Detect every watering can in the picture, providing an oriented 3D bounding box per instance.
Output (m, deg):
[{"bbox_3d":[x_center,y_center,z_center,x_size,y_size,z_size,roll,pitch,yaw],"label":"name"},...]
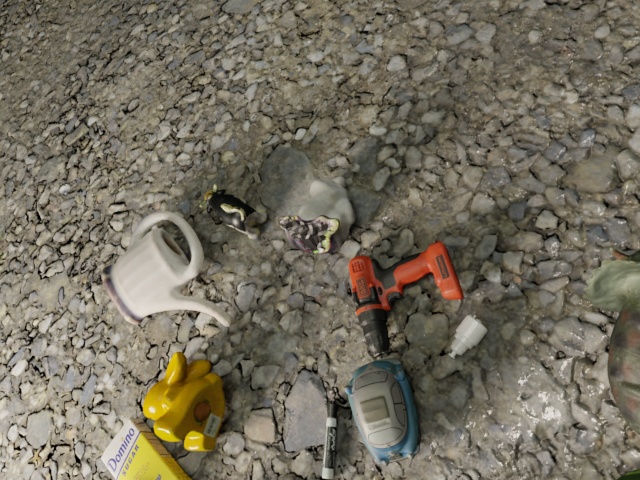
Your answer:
[{"bbox_3d":[-0.327,0.091,1.070,0.224,0.102,0.354,-39,58,4],"label":"watering can"}]

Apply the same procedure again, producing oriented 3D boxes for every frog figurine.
[{"bbox_3d":[0.003,-0.051,1.016,0.136,0.121,0.163,-14,28,26],"label":"frog figurine"}]
